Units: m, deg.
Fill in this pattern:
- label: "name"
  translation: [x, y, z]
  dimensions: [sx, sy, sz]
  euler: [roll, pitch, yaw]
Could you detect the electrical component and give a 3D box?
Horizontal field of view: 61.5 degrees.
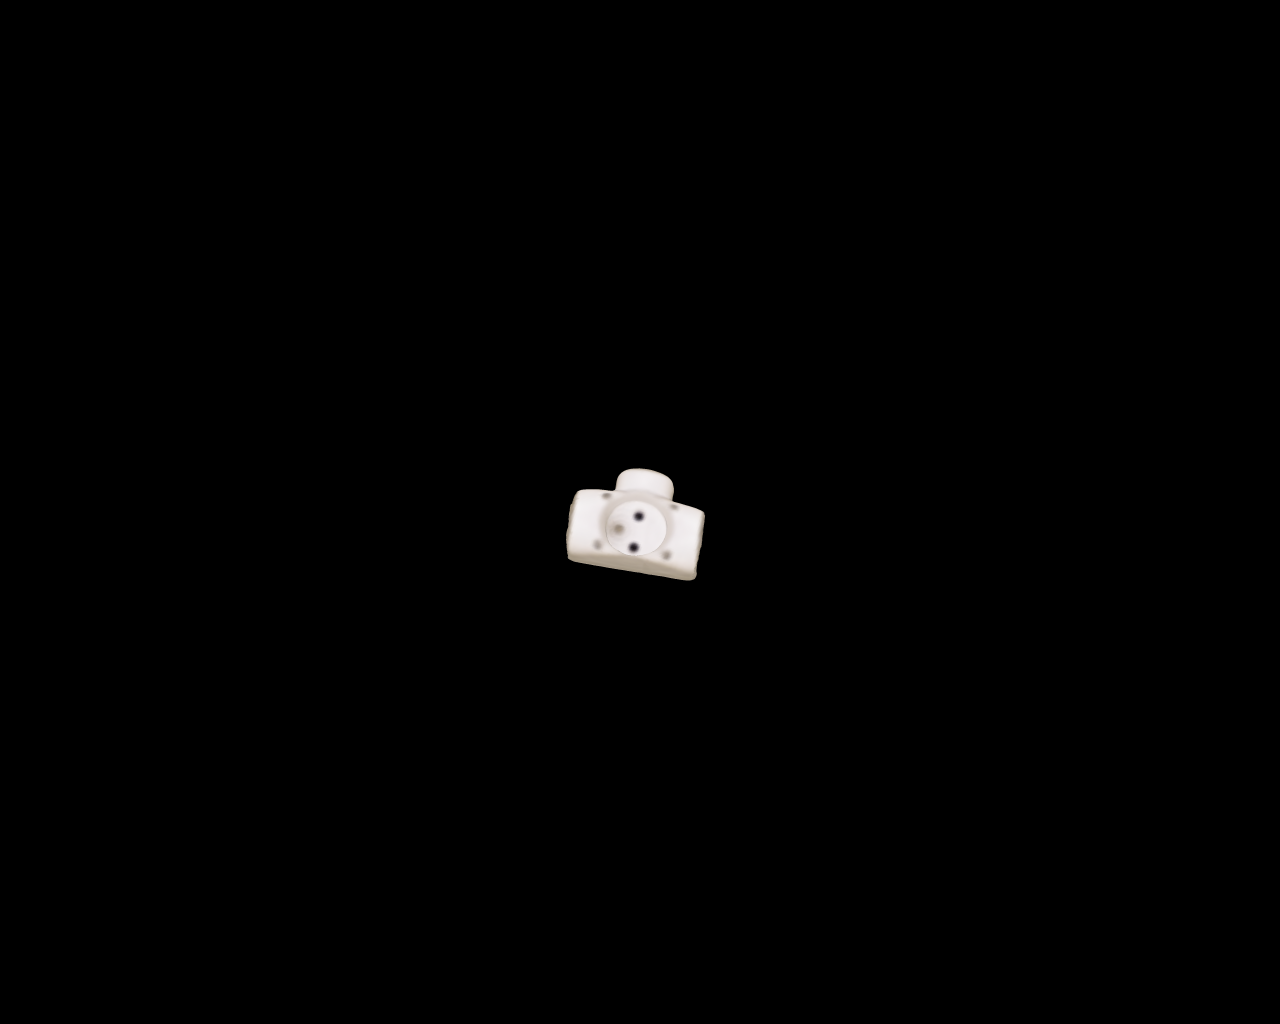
- label: "electrical component"
  translation: [0.001, -0.003, 0.650]
  dimensions: [0.077, 0.079, 0.044]
  euler: [10, -20, 3]
